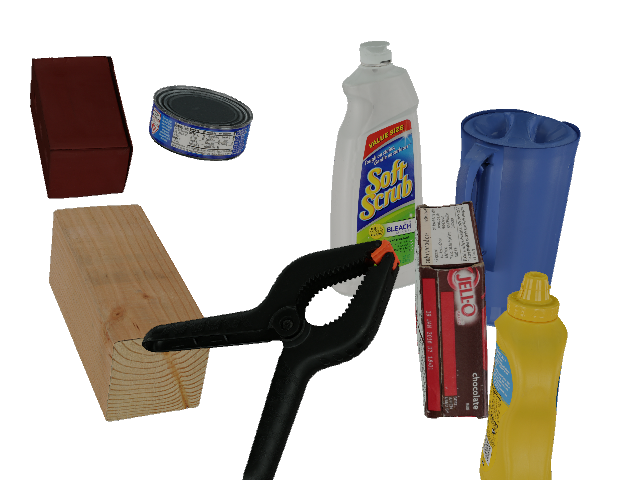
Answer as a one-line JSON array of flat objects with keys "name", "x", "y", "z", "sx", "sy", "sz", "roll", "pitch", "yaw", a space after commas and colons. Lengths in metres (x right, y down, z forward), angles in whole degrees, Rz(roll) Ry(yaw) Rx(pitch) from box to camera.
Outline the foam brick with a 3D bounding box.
[{"name": "foam brick", "x": -0.156, "y": -0.073, "z": 0.692, "sx": 0.051, "sy": 0.078, "sz": 0.053, "roll": -6, "pitch": -31, "yaw": -21}]

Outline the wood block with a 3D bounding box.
[{"name": "wood block", "x": -0.182, "y": 0.060, "z": 0.992, "sx": 0.090, "sy": 0.091, "sz": 0.206, "roll": -5, "pitch": 36, "yaw": -28}]

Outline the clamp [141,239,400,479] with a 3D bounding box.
[{"name": "clamp", "x": -0.030, "y": 0.068, "z": 0.828, "sx": 0.165, "sy": 0.210, "sz": 0.036, "roll": 41, "pitch": -8, "yaw": 29}]

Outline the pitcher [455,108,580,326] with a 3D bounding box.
[{"name": "pitcher", "x": 0.215, "y": -0.021, "z": 1.241, "sx": 0.149, "sy": 0.243, "sz": 0.145, "roll": -1, "pitch": 25, "yaw": -5}]

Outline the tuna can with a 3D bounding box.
[{"name": "tuna can", "x": -0.103, "y": -0.100, "z": 0.912, "sx": 0.086, "sy": 0.034, "sz": 0.086, "roll": 12, "pitch": 26, "yaw": -6}]

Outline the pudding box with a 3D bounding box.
[{"name": "pudding box", "x": 0.074, "y": 0.036, "z": 0.607, "sx": 0.039, "sy": 0.090, "sz": 0.113, "roll": -2, "pitch": 19, "yaw": 3}]

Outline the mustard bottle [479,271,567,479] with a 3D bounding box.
[{"name": "mustard bottle", "x": 0.168, "y": 0.118, "z": 0.879, "sx": 0.058, "sy": 0.192, "sz": 0.096, "roll": 2, "pitch": 18, "yaw": 1}]

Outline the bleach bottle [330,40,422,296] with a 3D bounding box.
[{"name": "bleach bottle", "x": 0.052, "y": -0.074, "z": 1.081, "sx": 0.102, "sy": 0.251, "sz": 0.068, "roll": -10, "pitch": 22, "yaw": -16}]
